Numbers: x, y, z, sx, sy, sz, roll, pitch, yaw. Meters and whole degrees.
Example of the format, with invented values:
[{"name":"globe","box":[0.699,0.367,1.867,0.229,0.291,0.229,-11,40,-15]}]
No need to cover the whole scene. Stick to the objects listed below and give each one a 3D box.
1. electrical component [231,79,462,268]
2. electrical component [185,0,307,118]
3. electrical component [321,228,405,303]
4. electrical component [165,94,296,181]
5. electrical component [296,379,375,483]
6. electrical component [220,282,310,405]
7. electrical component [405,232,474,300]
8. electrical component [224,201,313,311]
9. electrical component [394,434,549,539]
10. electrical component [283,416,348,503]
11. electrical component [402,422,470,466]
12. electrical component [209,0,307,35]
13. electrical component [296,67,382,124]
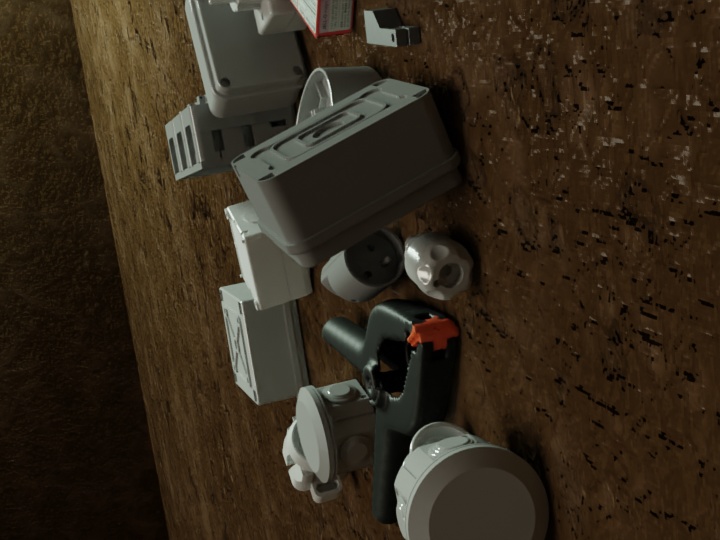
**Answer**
[{"name":"electrical component","box":[-0.007,-0.057,0.619,0.057,0.113,0.078,65,168,-23]},{"name":"electrical component","box":[-0.094,-0.188,0.871,0.057,0.078,0.113,132,125,-72]},{"name":"electrical component","box":[0.000,0.000,0.757,0.081,0.043,0.043,137,120,-70]},{"name":"electrical component","box":[-0.118,-0.123,0.967,0.150,0.089,0.061,-177,76,-72]},{"name":"electrical component","box":[-0.020,0.132,0.890,0.080,0.051,0.080,168,90,-73]},{"name":"electrical component","box":[-0.098,0.070,1.086,0.109,0.056,0.108,-160,60,-70]},{"name":"electrical component","box":[0.042,-0.006,0.637,0.061,0.035,0.035,-134,36,-64]},{"name":"electrical component","box":[-0.077,-0.013,0.972,0.061,0.061,0.096,-124,20,-50]},{"name":"electrical component","box":[0.060,0.132,0.599,0.051,0.080,0.080,-158,58,-76]},{"name":"electrical component","box":[-0.037,0.159,0.954,0.057,0.058,0.078,102,151,-58]},{"name":"electrical component","box":[0.049,0.128,0.684,0.055,0.045,0.045,104,150,-54]},{"name":"electrical component","box":[-0.078,-0.214,0.806,0.047,0.077,0.065,157,101,-72]},{"name":"electrical component","box":[-0.013,-0.084,0.709,0.099,0.064,0.099,168,90,-73]}]
